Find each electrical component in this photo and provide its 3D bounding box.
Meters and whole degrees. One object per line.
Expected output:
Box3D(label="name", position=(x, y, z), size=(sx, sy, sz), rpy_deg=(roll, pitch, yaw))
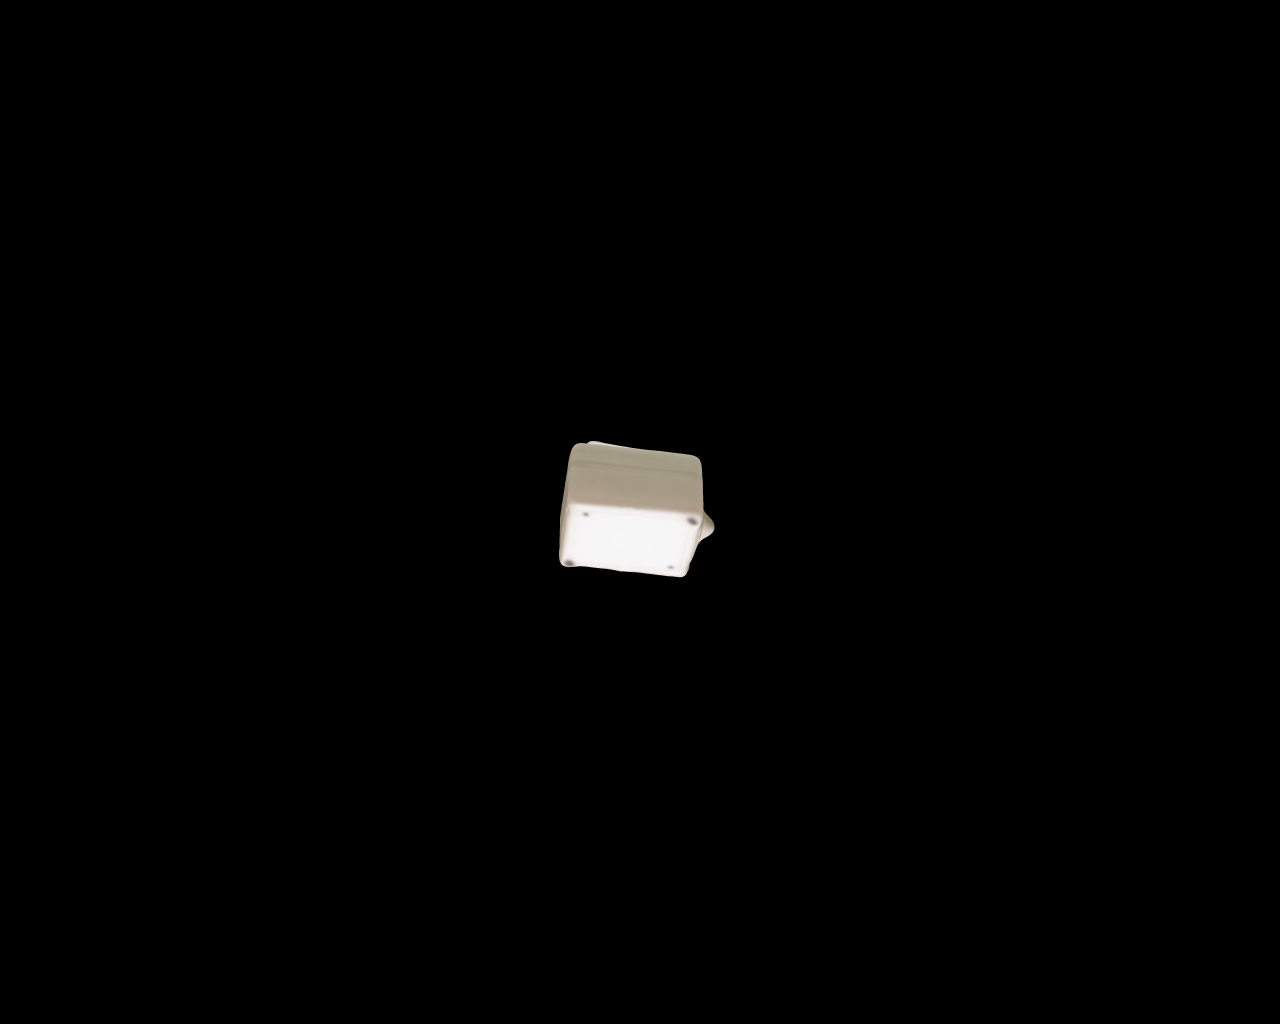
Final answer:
Box3D(label="electrical component", position=(0.001, -0.003, 0.650), size=(0.096, 0.061, 0.061), rpy_deg=(6, -43, -7))
